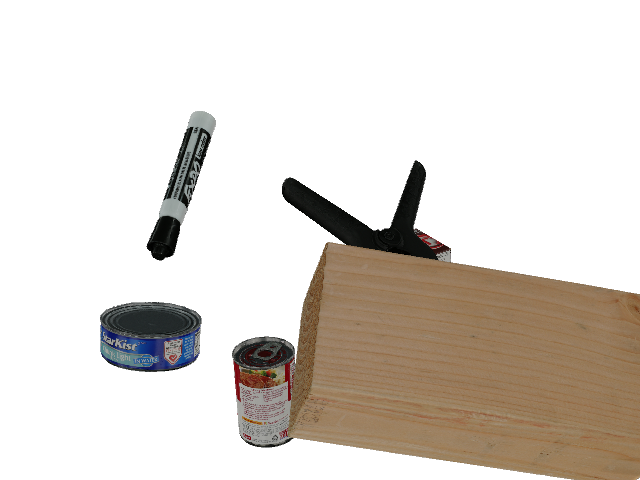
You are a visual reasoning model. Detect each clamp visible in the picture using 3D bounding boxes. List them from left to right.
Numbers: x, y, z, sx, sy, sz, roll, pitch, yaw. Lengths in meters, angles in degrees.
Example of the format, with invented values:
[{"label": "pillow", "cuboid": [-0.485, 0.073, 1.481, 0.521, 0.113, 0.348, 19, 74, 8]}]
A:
[{"label": "clamp", "cuboid": [0.055, 0.003, 1.093, 0.164, 0.210, 0.036, -4, -36, -15]}]

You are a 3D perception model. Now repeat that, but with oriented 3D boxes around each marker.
[{"label": "marker", "cuboid": [-0.095, -0.038, 0.734, 0.020, 0.121, 0.020, 9, -34, 6]}]

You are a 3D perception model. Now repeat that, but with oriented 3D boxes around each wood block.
[{"label": "wood block", "cuboid": [0.092, 0.075, 0.617, 0.206, 0.091, 0.090, 9, -29, -6]}]

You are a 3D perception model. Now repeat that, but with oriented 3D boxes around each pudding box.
[{"label": "pudding box", "cuboid": [0.127, 0.025, 1.615, 0.113, 0.039, 0.090, -19, 28, -25]}]

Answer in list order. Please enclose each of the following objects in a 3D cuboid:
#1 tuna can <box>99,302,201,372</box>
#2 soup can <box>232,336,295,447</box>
[{"label": "tuna can", "cuboid": [-0.145, 0.082, 0.910, 0.086, 0.034, 0.086, 4, 15, -1]}, {"label": "soup can", "cuboid": [-0.059, 0.165, 1.166, 0.068, 0.102, 0.068, -2, 24, 1]}]
